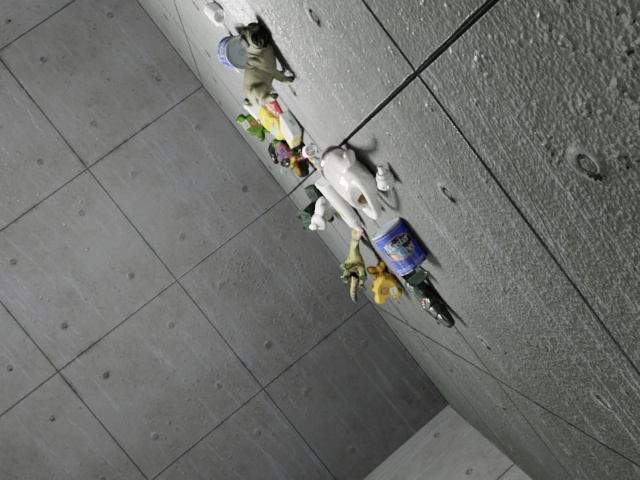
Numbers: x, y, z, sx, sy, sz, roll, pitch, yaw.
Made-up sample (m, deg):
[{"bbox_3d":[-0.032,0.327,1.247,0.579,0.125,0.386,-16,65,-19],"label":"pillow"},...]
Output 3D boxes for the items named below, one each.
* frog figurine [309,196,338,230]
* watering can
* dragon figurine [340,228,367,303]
[{"bbox_3d":[0.007,-0.113,2.253,0.123,0.160,0.136,52,174,3],"label":"frog figurine"},{"bbox_3d":[0.080,-0.186,1.417,0.228,0.104,0.341,49,175,36],"label":"watering can"},{"bbox_3d":[0.161,0.086,2.249,0.122,0.248,0.401,7,148,7],"label":"dragon figurine"}]
